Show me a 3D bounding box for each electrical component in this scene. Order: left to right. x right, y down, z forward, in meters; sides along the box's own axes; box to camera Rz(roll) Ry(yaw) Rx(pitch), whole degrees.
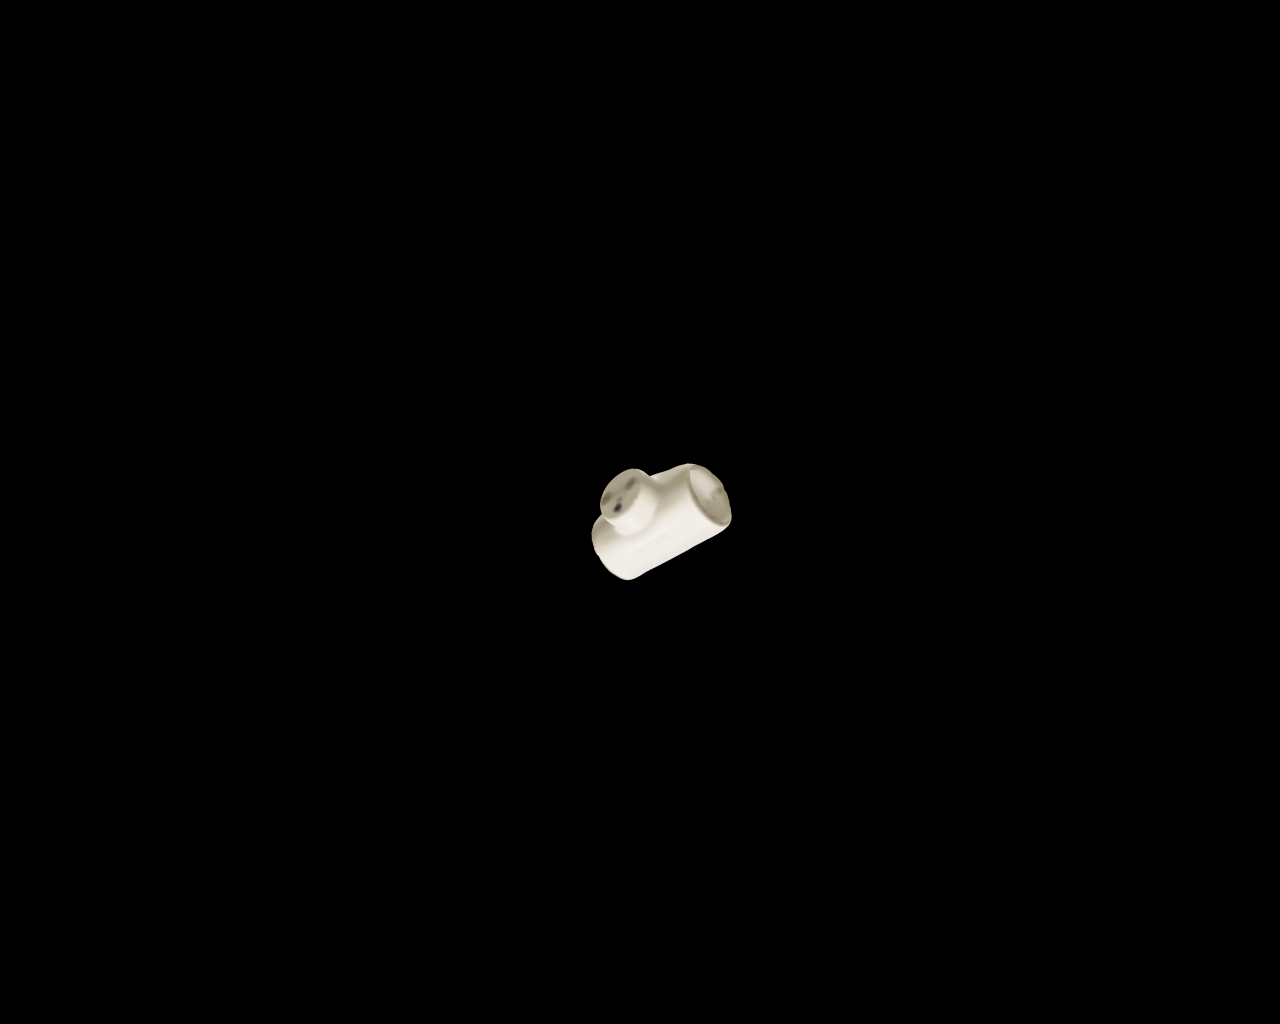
[{"bbox_3d":[0.001,-0.003,0.650,0.077,0.043,0.079,-31,-50,30],"label":"electrical component"}]
